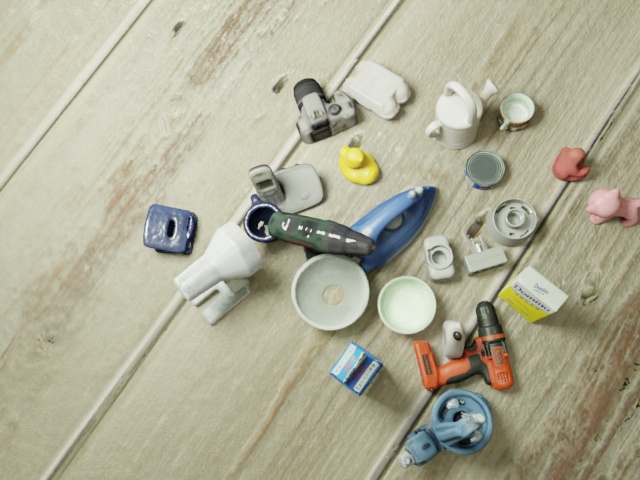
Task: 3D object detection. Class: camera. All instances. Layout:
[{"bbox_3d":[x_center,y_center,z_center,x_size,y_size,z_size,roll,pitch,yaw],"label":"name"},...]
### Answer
[{"bbox_3d":[0.000,-0.318,1.338,0.143,0.101,0.137,-22,75,2],"label":"camera"}]

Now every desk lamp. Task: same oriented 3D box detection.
[{"bbox_3d":[-0.211,0.074,1.213,0.203,0.214,0.117,-42,75,-4],"label":"desk lamp"}]

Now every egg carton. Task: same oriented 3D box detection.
[{"bbox_3d":[0.134,-0.354,1.346,0.150,0.069,0.107,34,83,14],"label":"egg carton"}]

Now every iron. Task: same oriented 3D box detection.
[{"bbox_3d":[0.157,-0.050,1.232,0.258,0.141,0.118,-42,75,-4],"label":"iron"}]

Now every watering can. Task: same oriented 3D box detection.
[{"bbox_3d":[0.305,-0.285,1.242,0.100,0.194,0.173,34,83,14],"label":"watering can"}]

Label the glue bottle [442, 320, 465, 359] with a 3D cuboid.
[{"bbox_3d":[0.267,0.195,1.141,0.037,0.173,0.078,-5,76,7],"label":"glue bottle"}]

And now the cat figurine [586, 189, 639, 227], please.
[{"bbox_3d":[0.611,-0.074,1.190,0.127,0.118,0.067,1,76,8],"label":"cat figurine"}]

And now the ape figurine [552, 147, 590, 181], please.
[{"bbox_3d":[0.545,-0.170,1.235,0.076,0.092,0.078,-19,75,3],"label":"ape figurine"}]

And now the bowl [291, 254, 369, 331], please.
[{"bbox_3d":[0.026,0.116,1.243,0.167,0.075,0.167,-2,76,7],"label":"bowl"}]

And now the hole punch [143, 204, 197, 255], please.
[{"bbox_3d":[-0.343,-0.025,1.318,0.101,0.091,0.109,4,77,9],"label":"hole punch"}]

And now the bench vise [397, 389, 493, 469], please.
[{"bbox_3d":[0.247,0.373,1.076,0.121,0.220,0.207,37,84,14],"label":"bench vise"}]

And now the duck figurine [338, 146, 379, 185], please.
[{"bbox_3d":[0.086,-0.176,1.300,0.104,0.086,0.077,37,84,14],"label":"duck figurine"}]

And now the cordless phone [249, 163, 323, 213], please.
[{"bbox_3d":[-0.076,-0.126,1.258,0.147,0.185,0.094,-21,74,2],"label":"cordless phone"}]

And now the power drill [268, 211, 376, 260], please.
[{"bbox_3d":[0.011,0.004,1.203,0.229,0.208,0.076,15,79,11],"label":"power drill"}]

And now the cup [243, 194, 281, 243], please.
[{"bbox_3d":[-0.123,-0.041,1.291,0.091,0.095,0.117,-24,74,1],"label":"cup"}]
